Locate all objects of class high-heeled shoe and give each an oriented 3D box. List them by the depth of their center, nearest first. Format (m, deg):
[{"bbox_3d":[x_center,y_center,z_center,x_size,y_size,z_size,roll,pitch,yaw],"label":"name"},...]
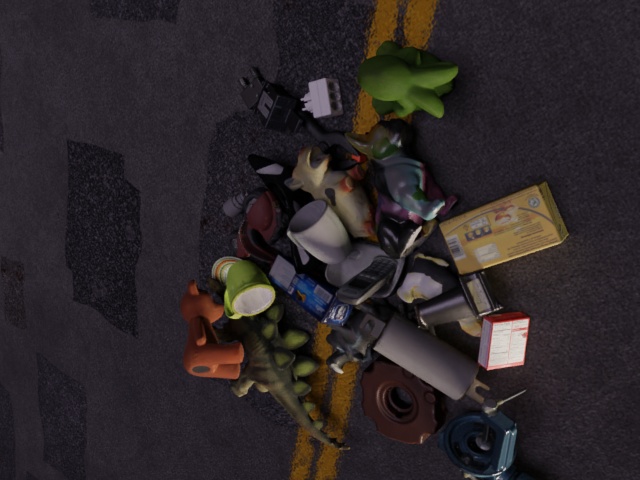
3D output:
[{"bbox_3d":[-0.078,-0.050,1.047,0.249,0.145,0.086,38,162,6],"label":"high-heeled shoe"}]

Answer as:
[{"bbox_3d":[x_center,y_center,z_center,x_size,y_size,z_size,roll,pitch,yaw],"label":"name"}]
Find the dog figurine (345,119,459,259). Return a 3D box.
[{"bbox_3d":[0.122,-0.099,0.934,0.219,0.108,0.191,49,126,19],"label":"dog figurine"}]

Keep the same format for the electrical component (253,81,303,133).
[{"bbox_3d":[-0.080,-0.248,1.040,0.074,0.048,0.119,-61,41,30],"label":"electrical component"}]

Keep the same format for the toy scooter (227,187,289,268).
[{"bbox_3d":[-0.117,-0.012,1.129,0.135,0.075,0.183,44,124,18],"label":"toy scooter"}]

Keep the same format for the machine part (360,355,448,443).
[{"bbox_3d":[0.158,0.302,1.032,0.180,0.056,0.179,10,108,33],"label":"machine part"}]

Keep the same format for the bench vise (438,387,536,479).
[{"bbox_3d":[0.296,0.358,0.894,0.224,0.129,0.240,39,147,45],"label":"bench vise"}]

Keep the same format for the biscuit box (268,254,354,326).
[{"bbox_3d":[-0.020,0.095,1.050,0.203,0.062,0.059,33,100,46],"label":"biscuit box"}]

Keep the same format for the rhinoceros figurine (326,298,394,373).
[{"bbox_3d":[0.075,0.185,1.054,0.112,0.073,0.190,47,122,7],"label":"rhinoceros figurine"}]

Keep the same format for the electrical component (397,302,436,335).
[{"bbox_3d":[0.180,0.167,0.990,0.078,0.045,0.102,-4,99,33],"label":"electrical component"}]

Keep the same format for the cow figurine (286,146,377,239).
[{"bbox_3d":[0.024,-0.087,0.990,0.127,0.085,0.194,-19,113,38],"label":"cow figurine"}]

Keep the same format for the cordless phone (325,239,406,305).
[{"bbox_3d":[0.059,0.069,0.964,0.147,0.184,0.088,14,113,30],"label":"cordless phone"}]

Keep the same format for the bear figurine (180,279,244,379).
[{"bbox_3d":[-0.233,0.187,1.142,0.120,0.132,0.196,108,160,-48],"label":"bear figurine"}]

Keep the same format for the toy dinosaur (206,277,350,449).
[{"bbox_3d":[-0.109,0.266,1.171,0.198,0.105,0.471,-41,79,32],"label":"toy dinosaur"}]

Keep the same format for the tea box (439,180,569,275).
[{"bbox_3d":[0.291,-0.018,0.859,0.170,0.068,0.098,-22,89,34],"label":"tea box"}]

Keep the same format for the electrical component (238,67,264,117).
[{"bbox_3d":[-0.130,-0.301,1.100,0.063,0.021,0.094,-32,82,34],"label":"electrical component"}]

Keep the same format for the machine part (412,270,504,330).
[{"bbox_3d":[0.219,0.104,0.877,0.139,0.039,0.084,-28,87,23],"label":"machine part"}]

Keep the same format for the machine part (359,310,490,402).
[{"bbox_3d":[0.181,0.197,0.925,0.243,0.079,0.079,32,118,8],"label":"machine part"}]

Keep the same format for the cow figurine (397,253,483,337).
[{"bbox_3d":[0.225,0.093,0.933,0.168,0.068,0.098,30,106,23],"label":"cow figurine"}]

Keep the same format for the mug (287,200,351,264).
[{"bbox_3d":[-0.002,-0.003,0.961,0.110,0.081,0.107,-20,123,36],"label":"mug"}]

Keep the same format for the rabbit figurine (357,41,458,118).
[{"bbox_3d":[0.131,-0.243,0.850,0.159,0.170,0.121,25,115,27],"label":"rabbit figurine"}]
